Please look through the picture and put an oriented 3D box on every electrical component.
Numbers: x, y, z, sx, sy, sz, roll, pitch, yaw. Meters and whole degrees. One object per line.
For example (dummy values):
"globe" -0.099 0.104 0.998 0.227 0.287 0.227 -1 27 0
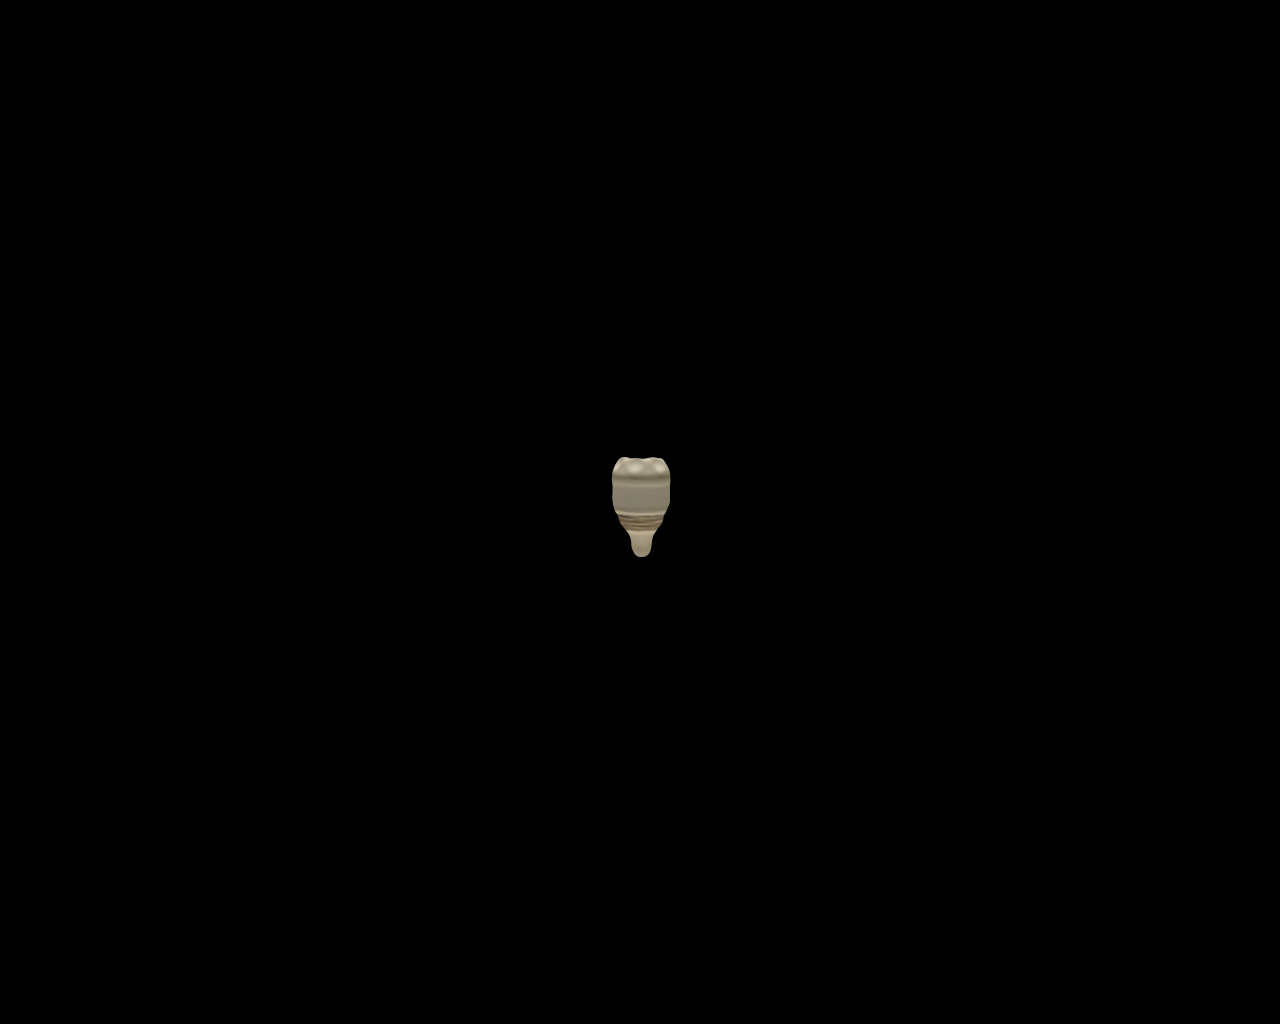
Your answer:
"electrical component" 0.001 -0.003 0.650 0.035 0.061 0.035 0 7 0
